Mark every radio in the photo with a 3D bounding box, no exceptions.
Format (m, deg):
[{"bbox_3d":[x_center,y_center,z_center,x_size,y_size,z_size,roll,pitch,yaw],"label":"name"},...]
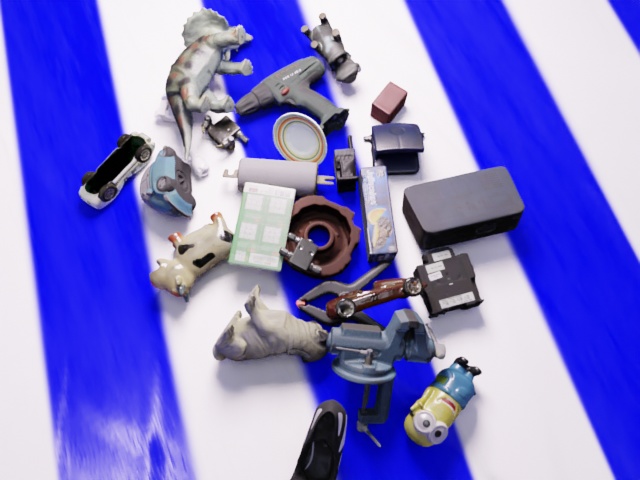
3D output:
[{"bbox_3d":[0.299,-0.067,1.127,0.230,0.073,0.131,-14,56,-3],"label":"radio"}]

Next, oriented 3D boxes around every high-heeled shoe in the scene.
[{"bbox_3d":[-0.009,0.405,0.939,0.086,0.145,0.248,15,70,6],"label":"high-heeled shoe"}]

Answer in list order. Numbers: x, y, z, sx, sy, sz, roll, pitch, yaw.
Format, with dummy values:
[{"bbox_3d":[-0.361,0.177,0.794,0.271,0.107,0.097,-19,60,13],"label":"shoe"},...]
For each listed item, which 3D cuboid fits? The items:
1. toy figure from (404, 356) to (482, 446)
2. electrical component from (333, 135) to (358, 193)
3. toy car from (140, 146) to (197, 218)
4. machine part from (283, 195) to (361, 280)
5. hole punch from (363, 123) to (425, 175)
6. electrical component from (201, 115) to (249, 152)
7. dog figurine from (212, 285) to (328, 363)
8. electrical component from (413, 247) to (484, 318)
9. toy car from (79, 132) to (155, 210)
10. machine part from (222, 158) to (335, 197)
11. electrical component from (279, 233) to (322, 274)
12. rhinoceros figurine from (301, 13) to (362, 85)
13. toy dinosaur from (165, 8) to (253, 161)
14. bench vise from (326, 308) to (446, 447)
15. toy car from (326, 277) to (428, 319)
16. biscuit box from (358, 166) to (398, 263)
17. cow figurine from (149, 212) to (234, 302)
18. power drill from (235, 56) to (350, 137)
[{"bbox_3d":[0.231,0.305,1.009,0.082,0.089,0.180,31,64,23],"label":"toy figure"},{"bbox_3d":[0.055,-0.171,1.179,0.048,0.074,0.119,-6,75,-2],"label":"electrical component"},{"bbox_3d":[-0.335,-0.117,1.150,0.103,0.109,0.162,-20,62,12],"label":"toy car"},{"bbox_3d":[-0.002,-0.003,1.130,0.179,0.056,0.179,0,72,0],"label":"machine part"},{"bbox_3d":[0.169,-0.214,1.188,0.142,0.092,0.116,-4,67,3],"label":"hole punch"},{"bbox_3d":[-0.221,-0.244,1.221,0.078,0.045,0.102,-38,74,-10],"label":"electrical component"},{"bbox_3d":[-0.092,0.205,1.044,0.190,0.121,0.172,38,108,-5],"label":"dog figurine"},{"bbox_3d":[0.257,0.082,1.098,0.115,0.058,0.134,-12,71,-6],"label":"electrical component"},{"bbox_3d":[-0.448,-0.158,1.188,0.074,0.056,0.202,32,72,17],"label":"toy car"},{"bbox_3d":[-0.090,-0.135,1.165,0.243,0.079,0.079,5,71,1],"label":"machine part"},{"bbox_3d":[-0.033,0.028,1.077,0.094,0.021,0.063,29,73,-1],"label":"electrical component"},{"bbox_3d":[0.027,-0.443,1.262,0.073,0.112,0.190,-32,60,7],"label":"rhinoceros figurine"},{"bbox_3d":[-0.275,-0.368,1.206,0.192,0.131,0.405,15,66,28],"label":"toy dinosaur"},{"bbox_3d":[0.116,0.246,1.000,0.224,0.129,0.240,4,102,-15],"label":"bench vise"},{"bbox_3d":[0.107,0.108,1.035,0.202,0.089,0.053,-17,80,-8],"label":"toy car"},{"bbox_3d":[0.121,-0.056,1.144,0.059,0.062,0.202,-5,71,-2],"label":"biscuit box"},{"bbox_3d":[-0.258,0.041,1.104,0.195,0.085,0.127,-30,72,-14],"label":"cow figurine"},{"bbox_3d":[-0.051,-0.304,1.232,0.232,0.086,0.207,-42,69,-13],"label":"power drill"}]
